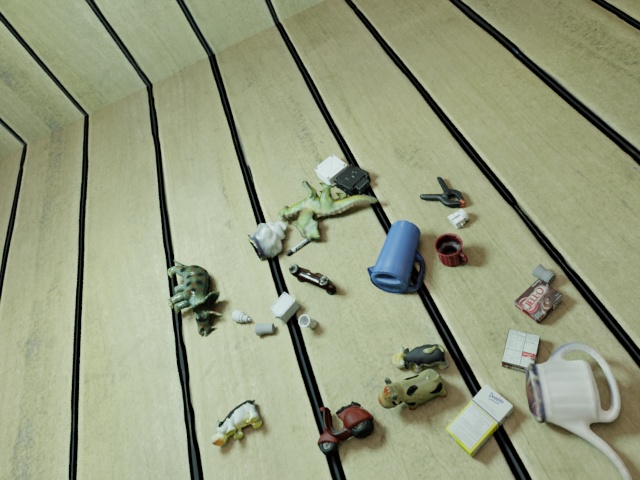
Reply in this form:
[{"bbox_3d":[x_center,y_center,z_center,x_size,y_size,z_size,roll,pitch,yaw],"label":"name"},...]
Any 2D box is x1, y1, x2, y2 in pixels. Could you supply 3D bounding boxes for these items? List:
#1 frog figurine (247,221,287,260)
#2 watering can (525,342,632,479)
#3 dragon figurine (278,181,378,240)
[{"bbox_3d":[-0.191,-0.010,2.025,0.161,0.121,0.138,-33,81,-16],"label":"frog figurine"},{"bbox_3d":[0.660,0.437,1.334,0.224,0.102,0.355,-8,58,17],"label":"watering can"},{"bbox_3d":[0.006,-0.102,2.035,0.411,0.120,0.246,12,69,31],"label":"dragon figurine"}]
